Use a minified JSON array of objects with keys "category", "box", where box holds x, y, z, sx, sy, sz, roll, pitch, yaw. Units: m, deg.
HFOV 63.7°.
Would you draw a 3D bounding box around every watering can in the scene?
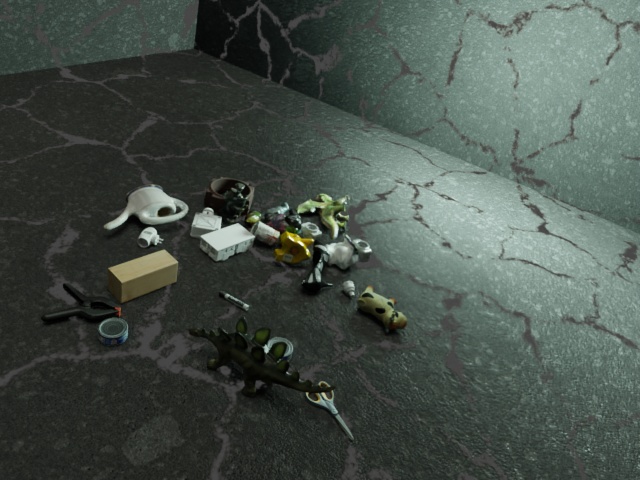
[{"category":"watering can","box":[-0.702,-0.126,2.033,0.350,0.102,0.228,-12,40,-37]}]

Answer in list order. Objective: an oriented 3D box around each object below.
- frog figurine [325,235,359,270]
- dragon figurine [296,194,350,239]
[{"category":"frog figurine","box":[0.072,0.067,2.098,0.160,0.120,0.140,-30,53,-3]},{"category":"dragon figurine","box":[0.007,-0.119,2.361,0.243,0.120,0.418,4,28,15]}]
